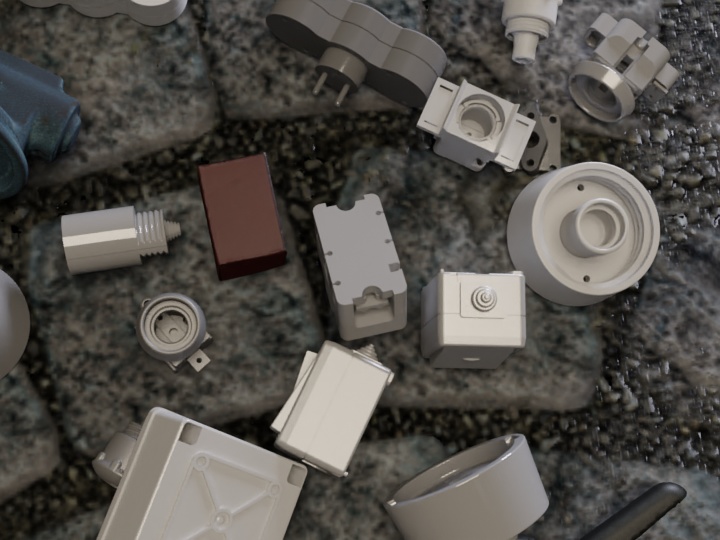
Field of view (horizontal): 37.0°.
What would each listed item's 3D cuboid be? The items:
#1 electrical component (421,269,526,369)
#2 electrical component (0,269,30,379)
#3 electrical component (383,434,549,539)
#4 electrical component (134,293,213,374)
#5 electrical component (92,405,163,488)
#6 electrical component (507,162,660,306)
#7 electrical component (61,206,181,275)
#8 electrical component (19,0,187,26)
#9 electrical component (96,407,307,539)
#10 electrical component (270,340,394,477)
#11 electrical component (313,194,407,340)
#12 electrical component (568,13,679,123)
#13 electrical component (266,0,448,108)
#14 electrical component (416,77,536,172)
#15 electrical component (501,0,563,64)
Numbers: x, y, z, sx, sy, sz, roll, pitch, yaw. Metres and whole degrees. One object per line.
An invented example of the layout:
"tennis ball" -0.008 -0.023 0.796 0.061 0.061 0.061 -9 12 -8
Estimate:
"electrical component" 0.080 0.036 0.766 0.062 0.096 0.061 2 79 -6
"electrical component" -0.291 0.034 0.754 0.099 0.064 0.099 -2 74 6
"electrical component" 0.077 0.164 0.738 0.108 0.108 0.060 -26 89 -11
"electrical component" -0.133 0.043 0.762 0.048 0.055 0.066 -42 86 -12
"electrical component" -0.153 0.125 0.750 0.048 0.048 0.062 30 70 0
"electrical component" 0.170 -0.029 0.802 0.108 0.060 0.108 1 84 -9
"electrical component" -0.171 -0.024 0.777 0.081 0.043 0.043 -9 80 -8
"electrical component" -0.199 -0.227 0.799 0.138 0.073 0.052 8 78 -5
"electrical component" -0.106 0.161 0.718 0.109 0.056 0.108 29 75 -33
"electrical component" -0.020 0.092 0.761 0.061 0.061 0.096 26 77 -1
"electrical component" 0.000 0.000 0.776 0.050 0.055 0.089 -12 55 -6
"electrical component" 0.200 -0.153 0.838 0.078 0.058 0.057 40 74 3
"electrical component" -0.010 -0.159 0.818 0.138 0.052 0.073 28 77 -1
"electrical component" 0.085 -0.106 0.812 0.081 0.064 0.042 25 78 -1
"electrical component" 0.132 -0.194 0.846 0.048 0.048 0.062 9 84 -4
